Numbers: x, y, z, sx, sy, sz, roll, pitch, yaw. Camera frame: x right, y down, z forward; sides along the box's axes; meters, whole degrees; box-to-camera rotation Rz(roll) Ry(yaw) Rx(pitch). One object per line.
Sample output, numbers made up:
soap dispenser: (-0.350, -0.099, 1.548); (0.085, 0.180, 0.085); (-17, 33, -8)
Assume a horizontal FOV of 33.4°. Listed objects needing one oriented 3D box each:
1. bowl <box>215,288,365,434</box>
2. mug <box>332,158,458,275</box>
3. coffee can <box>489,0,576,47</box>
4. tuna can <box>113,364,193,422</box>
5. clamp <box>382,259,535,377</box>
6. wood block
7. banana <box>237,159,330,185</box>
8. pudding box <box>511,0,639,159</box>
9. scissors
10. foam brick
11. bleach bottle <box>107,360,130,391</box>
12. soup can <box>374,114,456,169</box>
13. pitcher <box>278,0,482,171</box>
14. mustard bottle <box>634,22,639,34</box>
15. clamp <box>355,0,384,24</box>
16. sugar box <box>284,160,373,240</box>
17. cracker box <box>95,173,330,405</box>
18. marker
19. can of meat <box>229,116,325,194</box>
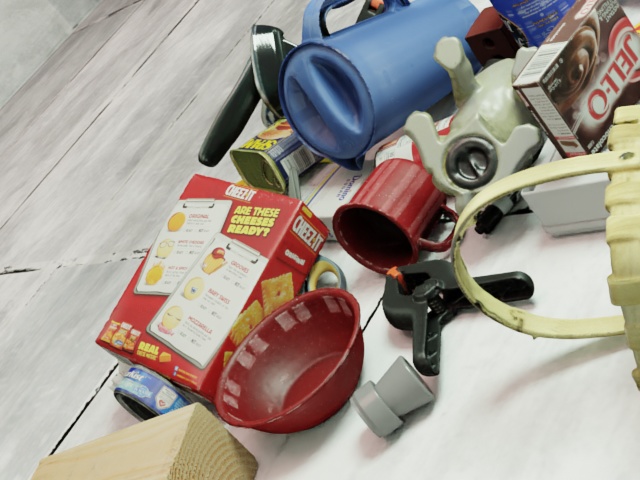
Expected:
bowl: (-0.016, 0.120, 0.964); (0.162, 0.055, 0.162); (-31, 28, 18)
mug: (0.081, -0.022, 1.033); (0.117, 0.093, 0.081); (18, 52, 26)
coffee can: (0.238, -0.236, 1.080); (0.103, 0.140, 0.103); (-32, 27, 18)
tuna can: (-0.162, 0.163, 1.060); (0.086, 0.086, 0.033); (0, 49, 54)
clamp: (0.095, 0.061, 0.922); (0.120, 0.039, 0.172); (-36, 18, -19)
wood block: (-0.169, 0.230, 0.957); (0.206, 0.090, 0.090); (-24, 30, 31)
banana: (-0.039, -0.091, 1.339); (0.198, 0.037, 0.069); (-35, 35, 19)
pudding box: (0.219, -0.134, 0.873); (0.113, 0.090, 0.039); (-49, 25, -16)
scissors: (-0.007, 0.001, 1.118); (0.096, 0.016, 0.201); (-8, 58, 32)
foam brick: (0.205, -0.211, 1.159); (0.053, 0.078, 0.051); (-4, 42, 51)
bleach bottle: (-0.140, 0.078, 1.190); (0.250, 0.068, 0.103); (-50, 28, -13)
soup can: (0.114, -0.082, 1.090); (0.102, 0.068, 0.068); (-20, 33, 37)
pitcher: (0.077, -0.200, 1.171); (0.242, 0.145, 0.149); (-34, -20, -39)
mustard bottle: (0.325, -0.181, 0.972); (0.192, 0.058, 0.096); (-36, 27, 8)
clamp: (0.053, -0.241, 1.349); (0.164, 0.036, 0.210); (-59, -6, -39)
sugar box: (0.000, -0.045, 1.213); (0.177, 0.048, 0.093); (7, 51, 53)
cracker box: (-0.109, 0.050, 1.097); (0.164, 0.072, 0.213); (16, 70, 39)
marker: (0.187, -0.050, 1.000); (0.121, 0.020, 0.020); (-47, 27, -12)
can of meat: (-0.043, -0.102, 1.240); (0.083, 0.057, 0.102); (-38, 23, -21)
